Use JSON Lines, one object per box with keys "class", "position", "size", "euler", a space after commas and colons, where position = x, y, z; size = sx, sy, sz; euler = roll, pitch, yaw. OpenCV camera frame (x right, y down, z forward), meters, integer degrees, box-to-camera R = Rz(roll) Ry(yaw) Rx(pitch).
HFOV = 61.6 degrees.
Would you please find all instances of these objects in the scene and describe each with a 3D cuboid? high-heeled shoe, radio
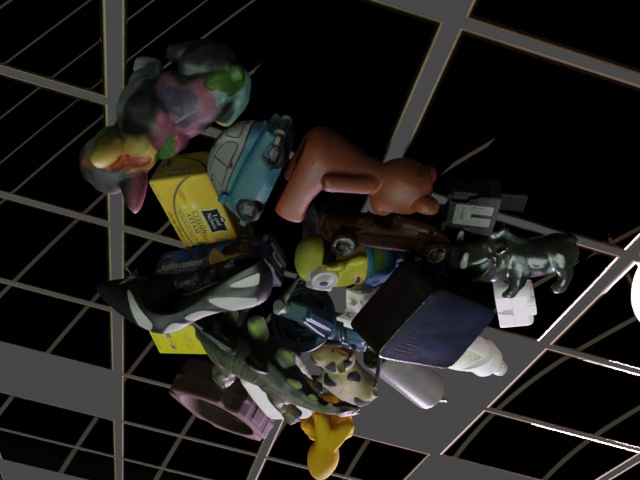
{"class": "high-heeled shoe", "position": [-0.193, 0.059, 0.752], "size": [0.249, 0.086, 0.145], "euler": [11, 131, -6]}
{"class": "radio", "position": [0.164, 0.118, 0.810], "size": [0.229, 0.073, 0.131], "euler": [21, 110, -49]}

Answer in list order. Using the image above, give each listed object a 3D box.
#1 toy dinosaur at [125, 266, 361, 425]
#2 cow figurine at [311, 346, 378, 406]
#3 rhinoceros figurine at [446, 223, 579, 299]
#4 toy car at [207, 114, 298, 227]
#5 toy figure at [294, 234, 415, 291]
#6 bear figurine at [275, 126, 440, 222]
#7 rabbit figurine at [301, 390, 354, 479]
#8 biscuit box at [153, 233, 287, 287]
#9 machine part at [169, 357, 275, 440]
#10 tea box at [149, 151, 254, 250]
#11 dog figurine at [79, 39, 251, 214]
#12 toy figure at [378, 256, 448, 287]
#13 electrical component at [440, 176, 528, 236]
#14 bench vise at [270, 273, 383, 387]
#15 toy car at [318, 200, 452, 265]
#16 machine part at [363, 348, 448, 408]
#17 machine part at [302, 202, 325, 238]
{"class": "toy dinosaur", "position": [-0.142, 0.172, 0.900], "size": [0.472, 0.105, 0.198], "euler": [21, 146, 24]}
{"class": "cow figurine", "position": [0.048, 0.261, 1.070], "size": [0.127, 0.085, 0.194], "euler": [-20, 124, 34]}
{"class": "rhinoceros figurine", "position": [0.289, 0.028, 0.813], "size": [0.190, 0.073, 0.111], "euler": [-2, 134, 12]}
{"class": "toy car", "position": [-0.101, -0.105, 0.736], "size": [0.103, 0.109, 0.161], "euler": [24, 129, -7]}
{"class": "toy figure", "position": [0.050, 0.029, 0.816], "size": [0.180, 0.089, 0.082], "euler": [-8, 136, -19]}
{"class": "bear figurine", "position": [0.056, -0.074, 0.732], "size": [0.196, 0.120, 0.132], "euler": [21, 133, -16]}
{"class": "rabbit figurine", "position": [0.022, 0.428, 1.171], "size": [0.122, 0.173, 0.162], "euler": [19, 138, -3]}
{"class": "biscuit box", "position": [-0.156, 0.044, 0.826], "size": [0.203, 0.059, 0.062], "euler": [-10, 132, 18]}
{"class": "machine part", "position": [-0.203, 0.339, 1.153], "size": [0.202, 0.087, 0.200], "euler": [3, 141, 30]}
{"class": "tea box", "position": [-0.177, -0.048, 0.831], "size": [0.098, 0.068, 0.169], "euler": [-7, 130, 16]}
{"class": "dog figurine", "position": [-0.189, -0.137, 0.648], "size": [0.192, 0.219, 0.108], "euler": [-9, 134, 20]}
{"class": "toy figure", "position": [0.131, 0.061, 0.886], "size": [0.155, 0.064, 0.058], "euler": [-8, 175, 17]}
{"class": "electrical component", "position": [0.236, -0.047, 0.771], "size": [0.119, 0.048, 0.074], "euler": [9, 134, 4]}
{"class": "bench vise", "position": [0.000, 0.139, 0.908], "size": [0.224, 0.129, 0.240], "euler": [18, 169, 26]}
{"class": "toy car", "position": [0.097, -0.014, 0.779], "size": [0.202, 0.089, 0.053], "euler": [6, 126, -11]}
{"class": "machine part", "position": [0.165, 0.257, 1.049], "size": [0.079, 0.079, 0.243], "euler": [-31, 122, 33]}
{"class": "machine part", "position": [-0.002, -0.003, 0.864], "size": [0.084, 0.039, 0.138], "euler": [6, 135, 14]}
